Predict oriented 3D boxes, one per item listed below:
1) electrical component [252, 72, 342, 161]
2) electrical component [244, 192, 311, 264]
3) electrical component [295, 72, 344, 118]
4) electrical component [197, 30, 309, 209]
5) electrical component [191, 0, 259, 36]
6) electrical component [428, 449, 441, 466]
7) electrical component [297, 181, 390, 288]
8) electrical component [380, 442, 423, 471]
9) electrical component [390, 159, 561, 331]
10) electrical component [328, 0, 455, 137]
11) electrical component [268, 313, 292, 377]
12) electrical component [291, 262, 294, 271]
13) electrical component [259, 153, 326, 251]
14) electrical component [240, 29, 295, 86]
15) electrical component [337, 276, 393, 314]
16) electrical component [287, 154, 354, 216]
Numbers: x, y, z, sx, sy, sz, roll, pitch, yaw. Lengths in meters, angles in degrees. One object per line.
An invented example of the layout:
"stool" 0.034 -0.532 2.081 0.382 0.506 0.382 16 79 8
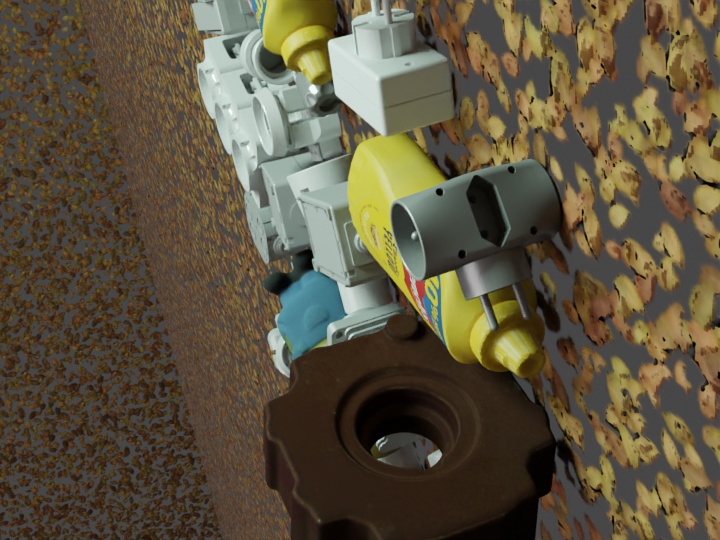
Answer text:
"electrical component" -0.053 -0.125 0.878 0.058 0.057 0.078 -161 55 -71
"electrical component" -0.079 -0.048 1.065 0.080 0.051 0.080 163 90 -75
"electrical component" -0.034 -0.149 0.826 0.035 0.035 0.061 97 154 -57
"electrical component" -0.100 -0.143 1.014 0.089 0.062 0.150 94 154 -53
"electrical component" -0.113 -0.242 0.950 0.096 0.061 0.061 -146 41 -67
"electrical component" 0.077 0.155 0.759 0.040 0.040 0.078 128 123 -72
"electrical component" 0.001 -0.029 0.783 0.096 0.061 0.061 -154 48 -69
"electrical component" 0.032 0.189 0.950 0.079 0.044 0.077 119 132 -69
"electrical component" 0.065 -0.009 0.551 0.043 0.077 0.079 144 107 -74
"electrical component" 0.016 -0.132 0.644 0.083 0.047 0.075 -130 27 -55
"electrical component" -0.065 0.085 1.150 0.057 0.058 0.078 -163 57 -75
"electrical component" -0.035 0.026 1.004 0.079 0.043 0.077 142 110 -75
"electrical component" -0.048 -0.063 0.934 0.096 0.061 0.061 -125 22 -69
"electrical component" -0.076 -0.182 0.916 0.055 0.045 0.045 -143 38 -65
"electrical component" 0.000 0.000 0.860 0.040 0.040 0.078 -163 57 -72
"electrical component" -0.024 -0.061 0.854 0.055 0.055 0.047 176 73 -74
